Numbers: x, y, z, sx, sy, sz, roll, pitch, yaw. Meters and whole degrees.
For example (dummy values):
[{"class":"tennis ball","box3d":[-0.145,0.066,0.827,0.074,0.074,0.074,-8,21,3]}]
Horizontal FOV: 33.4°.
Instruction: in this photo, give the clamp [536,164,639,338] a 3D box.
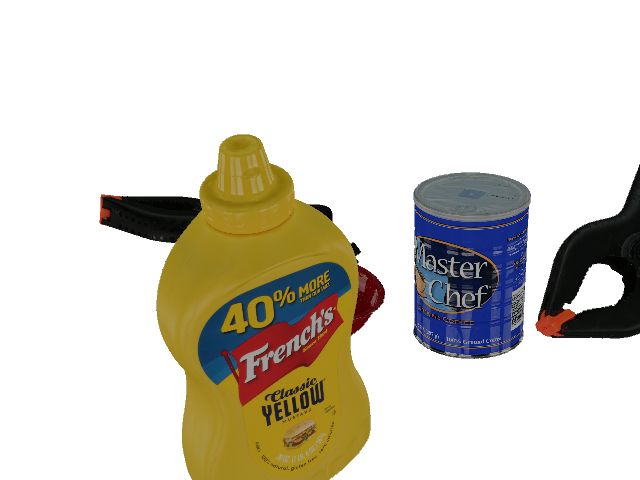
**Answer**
[{"class":"clamp","box3d":[0.221,0.016,0.707,0.120,0.171,0.039,43,-11,14]}]

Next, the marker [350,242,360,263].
[{"class":"marker","box3d":[-0.022,0.041,0.765,0.121,0.020,0.020,-37,-3,4]}]

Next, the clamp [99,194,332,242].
[{"class":"clamp","box3d":[-0.093,-0.013,0.938,0.210,0.036,0.164,5,13,-1]}]

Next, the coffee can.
[{"class":"coffee can","box3d":[0.135,0.021,0.967,0.103,0.140,0.103,-2,24,1]}]

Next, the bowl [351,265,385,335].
[{"class":"bowl","box3d":[-0.009,0.074,1.219,0.162,0.055,0.162,4,26,-2]}]

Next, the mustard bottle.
[{"class":"mustard bottle","box3d":[-0.027,0.037,0.501,0.096,0.192,0.058,-20,38,-21]}]
